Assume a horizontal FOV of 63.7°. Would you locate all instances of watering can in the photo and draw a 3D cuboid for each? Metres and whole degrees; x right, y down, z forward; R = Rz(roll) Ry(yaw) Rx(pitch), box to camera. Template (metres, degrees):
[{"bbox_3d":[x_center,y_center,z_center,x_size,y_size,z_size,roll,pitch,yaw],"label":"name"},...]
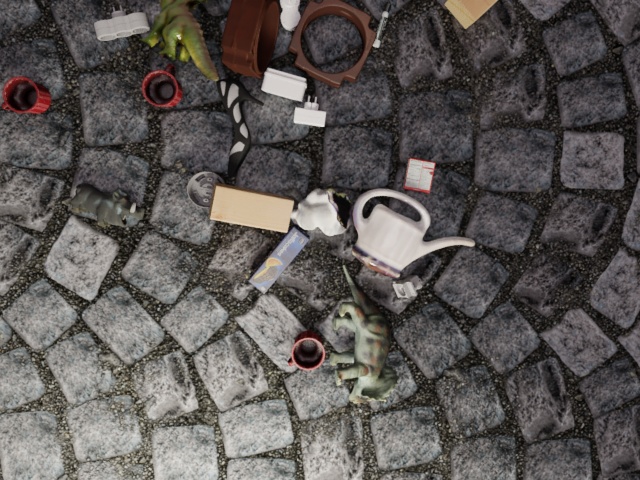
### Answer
[{"bbox_3d":[0.234,0.004,1.410,0.347,0.223,0.104,29,6,-4],"label":"watering can"}]

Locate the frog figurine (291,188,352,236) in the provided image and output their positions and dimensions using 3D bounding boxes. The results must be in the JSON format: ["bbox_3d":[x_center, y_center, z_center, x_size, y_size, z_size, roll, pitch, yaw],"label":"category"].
[{"bbox_3d":[0.004,-0.071,1.415,0.158,0.136,0.125,-20,20,38],"label":"frog figurine"}]

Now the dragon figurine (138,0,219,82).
[{"bbox_3d":[-0.323,-0.559,1.276,0.415,0.241,0.122,35,12,30],"label":"dragon figurine"}]
